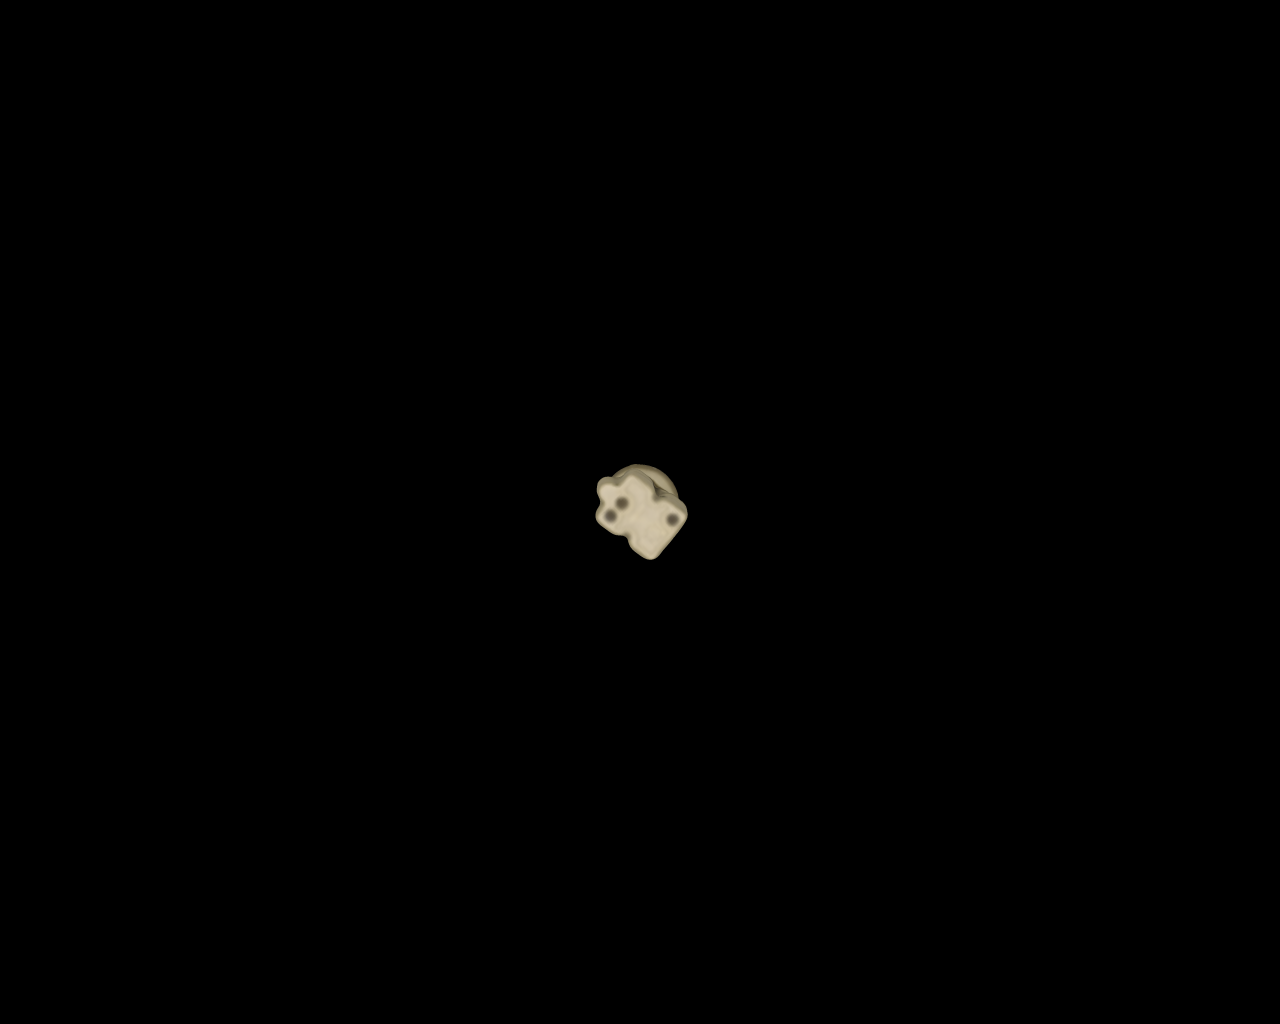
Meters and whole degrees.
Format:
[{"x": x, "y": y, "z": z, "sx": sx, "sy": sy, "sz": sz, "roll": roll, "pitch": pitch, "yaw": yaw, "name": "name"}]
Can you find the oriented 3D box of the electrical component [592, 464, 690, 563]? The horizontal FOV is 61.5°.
[{"x": 0.001, "y": -0.003, "z": 0.650, "sx": 0.066, "sy": 0.048, "sz": 0.055, "roll": 38, "pitch": 9, "yaw": -7, "name": "electrical component"}]
